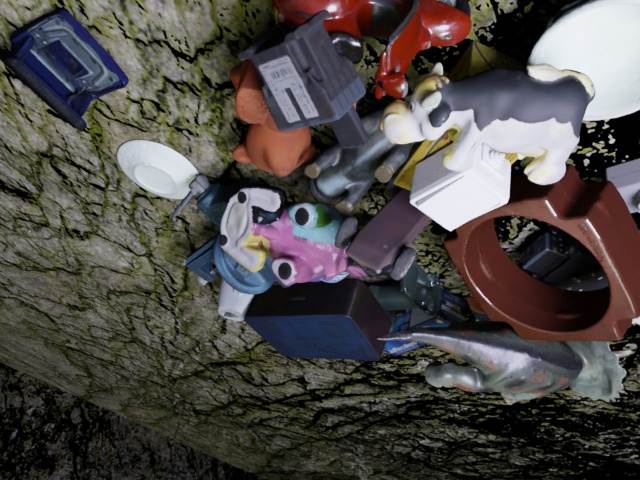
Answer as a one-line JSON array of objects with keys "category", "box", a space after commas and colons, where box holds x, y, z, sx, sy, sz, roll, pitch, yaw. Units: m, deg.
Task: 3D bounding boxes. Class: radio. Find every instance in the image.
[{"category": "radio", "box": [-0.003, 0.137, 0.897, 0.230, 0.073, 0.131, -7, 134, 40]}]

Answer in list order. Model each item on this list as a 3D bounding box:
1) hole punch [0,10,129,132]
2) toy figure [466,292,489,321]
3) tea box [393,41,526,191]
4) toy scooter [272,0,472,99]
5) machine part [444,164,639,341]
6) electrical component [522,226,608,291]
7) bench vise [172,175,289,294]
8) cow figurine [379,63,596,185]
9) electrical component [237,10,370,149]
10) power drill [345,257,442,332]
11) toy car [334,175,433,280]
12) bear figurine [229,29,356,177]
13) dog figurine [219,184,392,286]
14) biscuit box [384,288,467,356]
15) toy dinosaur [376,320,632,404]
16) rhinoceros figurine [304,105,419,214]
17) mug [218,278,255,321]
[{"category": "hole punch", "box": [-0.306, -0.202, 0.636, 0.116, 0.092, 0.142, 26, 165, 45]}, {"category": "toy figure", "box": [0.260, 0.078, 0.832, 0.064, 0.058, 0.154, -10, 142, -1]}, {"category": "tea box", "box": [0.159, -0.113, 0.577, 0.098, 0.068, 0.169, 22, 146, -10]}, {"category": "toy scooter", "box": [0.036, -0.179, 0.467, 0.184, 0.135, 0.075, 11, 149, 8]}, {"category": "machine part", "box": [0.269, 0.020, 0.644, 0.201, 0.087, 0.201, -15, 112, 55]}, {"category": "electrical component", "box": [0.349, 0.032, 0.730, 0.134, 0.058, 0.114, 17, 145, -4]}, {"category": "bench vise", "box": [-0.147, 0.009, 0.844, 0.223, 0.129, 0.241, 36, 138, -24]}, {"category": "cow figurine", "box": [0.140, -0.112, 0.464, 0.167, 0.068, 0.098, 10, 138, 1]}, {"category": "electrical component", "box": [-0.005, -0.118, 0.443, 0.075, 0.048, 0.119, 5, 132, 43]}, {"category": "power drill", "box": [0.082, 0.087, 0.903, 0.207, 0.086, 0.231, -23, 131, 38]}, {"category": "toy car", "box": [0.092, -0.019, 0.634, 0.089, 0.202, 0.053, 30, 132, 15]}, {"category": "bear figurine", "box": [-0.041, -0.125, 0.590, 0.120, 0.132, 0.195, 1, 143, -13]}, {"category": "dog figurine", "box": [-0.001, -0.002, 0.729, 0.192, 0.108, 0.219, 22, -170, 35]}, {"category": "biscuit box", "box": [0.176, 0.154, 0.981, 0.063, 0.059, 0.202, 27, 146, -18]}, {"category": "toy dinosaur", "box": [0.287, 0.167, 0.761, 0.404, 0.131, 0.192, 12, 156, -37]}, {"category": "rhinoceros figurine", "box": [0.040, -0.094, 0.620, 0.073, 0.112, 0.190, 41, 151, -8]}, {"category": "mug", "box": [-0.141, 0.085, 0.963, 0.081, 0.107, 0.109, 19, 149, -9]}]
